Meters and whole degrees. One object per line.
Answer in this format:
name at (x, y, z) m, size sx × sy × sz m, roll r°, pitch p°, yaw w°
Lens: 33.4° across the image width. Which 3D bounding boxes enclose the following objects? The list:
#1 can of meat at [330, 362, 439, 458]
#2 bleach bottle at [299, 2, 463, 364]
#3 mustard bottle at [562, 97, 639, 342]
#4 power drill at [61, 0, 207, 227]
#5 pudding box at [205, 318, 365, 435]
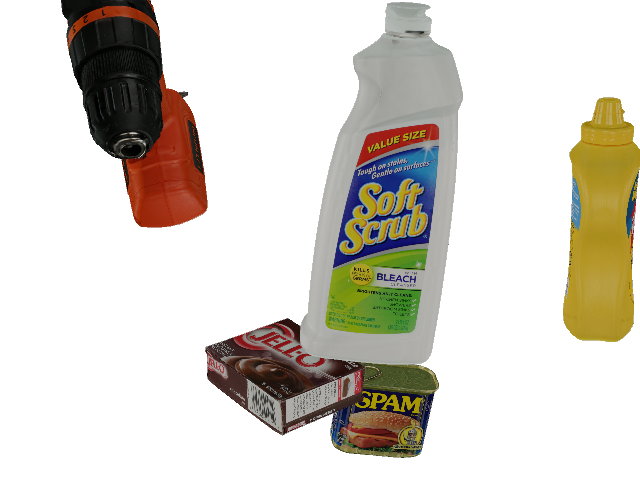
can of meat at (0.064, 0.176, 1.111) m, size 0.102 × 0.084 × 0.057 m, roll 7°, pitch 20°, yaw -8°
bleach bottle at (0.043, -0.039, 0.751) m, size 0.102 × 0.251 × 0.068 m, roll 5°, pitch 20°, yaw 3°
mustard bottle at (0.231, -0.021, 0.872) m, size 0.058 × 0.192 × 0.096 m, roll 3°, pitch 19°, yaw 16°
power drill at (-0.114, -0.088, 0.671) m, size 0.057 × 0.184 × 0.187 m, roll -10°, pitch -32°, yaw -3°
pudding box at (-0.031, 0.113, 0.908) m, size 0.089 × 0.039 × 0.114 m, roll -18°, pitch 32°, yaw -34°
